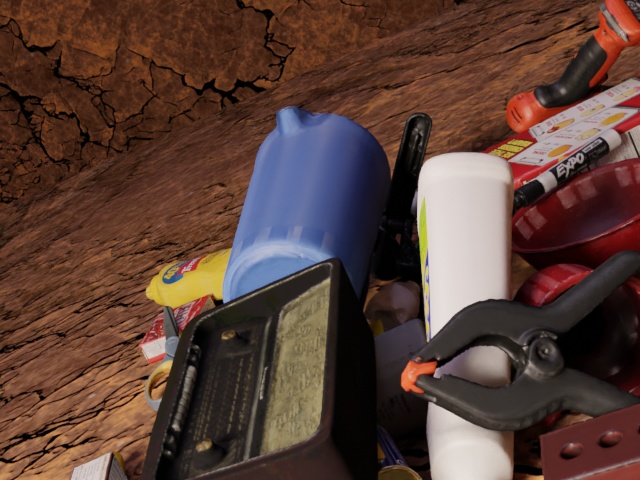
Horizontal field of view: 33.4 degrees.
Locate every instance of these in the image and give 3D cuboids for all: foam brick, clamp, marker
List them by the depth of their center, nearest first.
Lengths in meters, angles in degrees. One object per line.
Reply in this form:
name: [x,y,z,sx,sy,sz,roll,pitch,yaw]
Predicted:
foam brick: [0.166,0.128,0.580,0.078,0.051,0.053,-22,16,17]
clamp: [0.134,0.061,0.636,0.171,0.120,0.039,3,-28,-6]
marker: [0.222,-0.064,0.964,0.121,0.020,0.020,-32,16,-17]
clamp: [0.075,-0.007,1.066,0.036,0.164,0.210,9,-28,-5]

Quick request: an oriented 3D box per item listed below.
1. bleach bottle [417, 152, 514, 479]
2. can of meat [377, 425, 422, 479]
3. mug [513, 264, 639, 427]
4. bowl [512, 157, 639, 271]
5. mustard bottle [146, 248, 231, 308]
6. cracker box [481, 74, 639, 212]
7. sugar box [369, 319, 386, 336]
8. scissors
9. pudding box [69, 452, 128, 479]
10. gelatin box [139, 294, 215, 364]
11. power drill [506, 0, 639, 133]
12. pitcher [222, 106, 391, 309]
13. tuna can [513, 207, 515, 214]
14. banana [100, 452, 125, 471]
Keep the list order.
bleach bottle: [0.097,0.066,0.700,0.068,0.102,0.250,1,50,5]
can of meat: [0.015,0.170,0.687,0.102,0.057,0.084,-28,14,-2]
mug: [0.170,0.071,0.717,0.081,0.093,0.117,-119,54,-83]
bowl: [0.238,-0.009,0.905,0.162,0.055,0.162,-25,15,7]
mustard bottle: [-0.149,0.050,1.346,0.192,0.058,0.096,-15,18,37]
cracker box: [0.278,-0.090,1.077,0.214,0.072,0.164,-27,13,3]
sugar box: [-0.018,0.132,0.884,0.176,0.048,0.093,-24,13,5]
scissors: [-0.141,0.113,1.150,0.096,0.016,0.201,-17,27,12]
pudding box: [-0.145,0.213,0.743,0.039,0.090,0.113,-26,16,0]
gelatin box: [-0.164,0.103,1.252,0.073,0.030,0.089,-22,16,16]
power drill: [0.315,-0.187,1.169,0.184,0.057,0.188,-13,-27,-36]
pitcher: [-0.006,0.001,0.936,0.242,0.149,0.145,-76,11,-60]
tuna can: [0.145,0.001,0.974,0.034,0.086,0.086,26,39,17]
banana: [-0.163,0.215,0.882,0.069,0.037,0.198,-14,9,-30]
